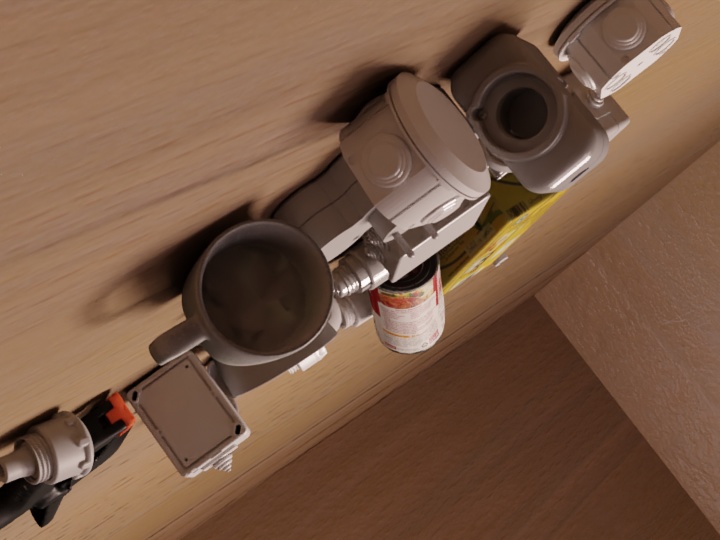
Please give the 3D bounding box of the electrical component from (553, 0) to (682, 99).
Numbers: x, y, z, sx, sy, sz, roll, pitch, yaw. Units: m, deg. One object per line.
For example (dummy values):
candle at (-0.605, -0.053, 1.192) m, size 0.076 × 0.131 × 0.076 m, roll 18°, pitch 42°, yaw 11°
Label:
electrical component at (0.178, -0.161, 0.744) m, size 0.080 × 0.051 × 0.080 m, roll -36°, pitch 171°, yaw -7°

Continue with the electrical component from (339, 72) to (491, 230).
electrical component at (0.031, -0.065, 0.596) m, size 0.051 × 0.080 × 0.080 m, roll -36°, pitch 172°, yaw 25°

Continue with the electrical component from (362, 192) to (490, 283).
electrical component at (0.050, -0.042, 0.864) m, size 0.100 × 0.048 × 0.099 m, roll -35°, pitch 171°, yaw -10°

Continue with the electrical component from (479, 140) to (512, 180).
electrical component at (0.115, -0.099, 0.838) m, size 0.066 × 0.048 × 0.055 m, roll -38°, pitch 178°, yaw 5°

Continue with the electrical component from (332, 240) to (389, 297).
electrical component at (0.000, 0.000, 0.915) m, size 0.078 × 0.040 × 0.040 m, roll -34°, pitch 170°, yaw -21°

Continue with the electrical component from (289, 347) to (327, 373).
electrical component at (-0.068, 0.083, 1.068) m, size 0.062 × 0.043 × 0.043 m, roll -34°, pitch 171°, yaw -5°

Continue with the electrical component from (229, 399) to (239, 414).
electrical component at (-0.147, 0.136, 1.006) m, size 0.047 × 0.055 × 0.055 m, roll -45°, pitch 168°, yaw 23°

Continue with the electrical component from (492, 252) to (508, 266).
electrical component at (0.139, -0.033, 1.194) m, size 0.048 × 0.062 × 0.048 m, roll -36°, pitch 171°, yaw -7°

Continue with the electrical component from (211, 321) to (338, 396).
electrical component at (-0.072, 0.061, 0.878) m, size 0.099 × 0.064 × 0.099 m, roll -36°, pitch 171°, yaw -7°

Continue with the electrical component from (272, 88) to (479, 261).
electrical component at (0.019, -0.042, 0.672) m, size 0.138 × 0.073 × 0.052 m, roll -38°, pitch 171°, yaw 9°

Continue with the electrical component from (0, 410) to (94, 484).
electrical component at (-0.218, 0.127, 0.736) m, size 0.062 × 0.048 × 0.048 m, roll -18°, pitch 160°, yaw -44°

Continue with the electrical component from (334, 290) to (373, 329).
electrical component at (-0.014, 0.036, 1.035) m, size 0.062 × 0.043 × 0.043 m, roll -31°, pitch 169°, yaw -26°

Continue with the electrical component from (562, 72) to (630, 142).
electrical component at (0.176, -0.122, 0.895) m, size 0.061 × 0.061 × 0.096 m, roll -28°, pitch 168°, yaw -41°

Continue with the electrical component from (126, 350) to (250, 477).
electrical component at (-0.131, 0.121, 0.855) m, size 0.062 × 0.096 × 0.061 m, roll -36°, pitch 173°, yaw -9°

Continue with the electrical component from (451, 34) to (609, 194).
electrical component at (0.103, -0.095, 0.656) m, size 0.054 × 0.095 × 0.059 m, roll -40°, pitch 170°, yaw 20°

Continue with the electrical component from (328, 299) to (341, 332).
electrical component at (-0.049, 0.046, 0.959) m, size 0.048 × 0.048 × 0.062 m, roll -30°, pitch 176°, yaw -36°

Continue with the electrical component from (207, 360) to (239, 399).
electrical component at (-0.106, 0.086, 0.958) m, size 0.046 × 0.040 × 0.040 m, roll -37°, pitch 173°, yaw -39°
